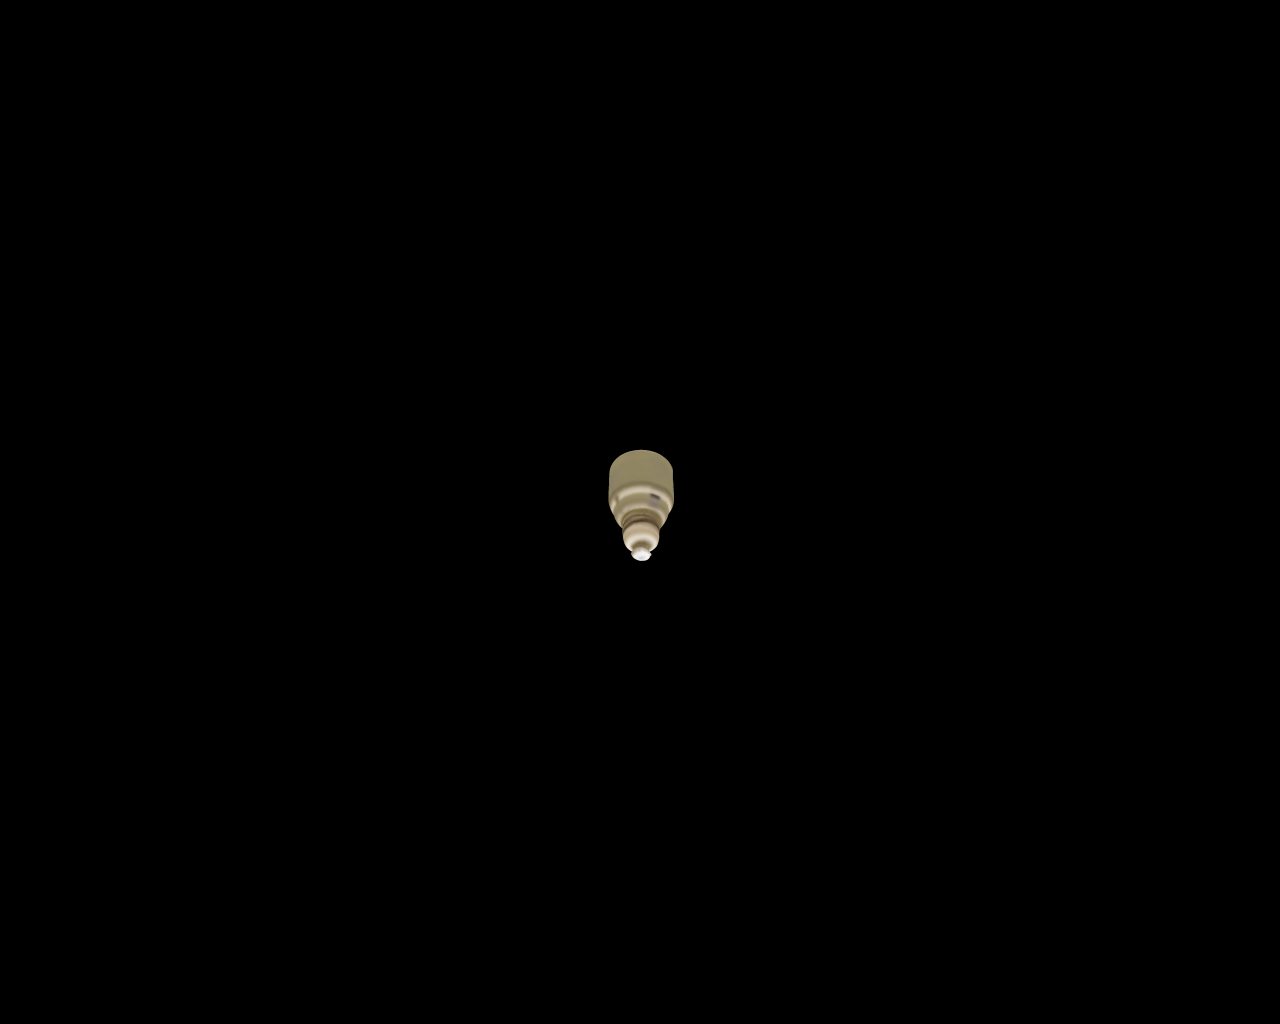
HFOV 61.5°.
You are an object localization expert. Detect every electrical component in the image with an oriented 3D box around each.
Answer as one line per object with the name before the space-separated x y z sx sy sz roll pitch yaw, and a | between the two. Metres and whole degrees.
electrical component | 0.001 -0.003 0.650 0.040 0.078 0.040 0 -41 0
